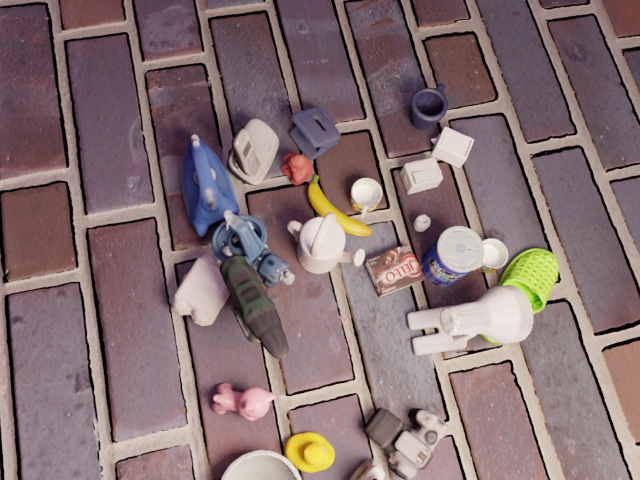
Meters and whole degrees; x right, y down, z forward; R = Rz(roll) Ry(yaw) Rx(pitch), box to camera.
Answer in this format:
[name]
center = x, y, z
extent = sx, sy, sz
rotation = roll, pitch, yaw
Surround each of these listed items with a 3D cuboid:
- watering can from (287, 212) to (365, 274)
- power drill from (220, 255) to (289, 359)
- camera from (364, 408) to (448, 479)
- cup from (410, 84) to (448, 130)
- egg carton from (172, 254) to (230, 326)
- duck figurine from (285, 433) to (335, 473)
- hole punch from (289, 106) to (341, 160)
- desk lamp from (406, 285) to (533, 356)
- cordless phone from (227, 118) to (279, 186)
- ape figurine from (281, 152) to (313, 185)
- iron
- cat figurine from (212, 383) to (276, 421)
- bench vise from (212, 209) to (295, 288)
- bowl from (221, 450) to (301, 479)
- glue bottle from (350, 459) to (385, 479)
[watering can]
center = 0.012, 0.002, 1.235
extent = 0.173, 0.194, 0.101
rotation = 7, 72, -3
[power drill]
center = -0.129, 0.148, 1.168
extent = 0.076, 0.208, 0.229
rotation = -28, 77, -13
[camera]
center = 0.171, 0.397, 1.176
extent = 0.136, 0.101, 0.143
rotation = 39, 73, 7
[cup]
center = 0.266, -0.325, 1.415
extent = 0.091, 0.095, 0.118
rotation = 32, 72, 5
[egg carton]
center = -0.248, 0.106, 1.242
extent = 0.107, 0.069, 0.150
rotation = 27, 72, 3
[duck figurine]
center = -0.019, 0.430, 1.155
extent = 0.104, 0.086, 0.077
rotation = 17, 72, 0
[hole punch]
center = -0.011, -0.267, 1.371
extent = 0.101, 0.091, 0.108
rotation = -35, 79, -15
[desk lamp]
center = 0.310, 0.174, 1.201
extent = 0.203, 0.213, 0.118
rotation = -9, 73, -8
[cordless phone]
center = -0.153, -0.220, 1.293
extent = 0.094, 0.185, 0.148
rotation = 20, 72, 1
[ape figurine]
center = -0.052, -0.173, 1.337
extent = 0.076, 0.092, 0.078
rotation = 0, 73, -5
[iron]
center = -0.260, -0.148, 1.283
extent = 0.119, 0.141, 0.258
rotation = -16, 75, -10
[cat figurine]
center = -0.155, 0.327, 1.156
extent = 0.128, 0.117, 0.067
rotation = 10, 72, -2
[bench vise]
center = -0.136, 0.006, 1.205
extent = 0.207, 0.219, 0.121
rotation = 20, 72, 1
[bowl]
center = -0.116, 0.501, 1.129
extent = 0.167, 0.074, 0.167
rotation = 2, 72, -5
[glue bottle]
center = 0.097, 0.466, 1.109
extent = 0.037, 0.173, 0.078
rotation = 39, 73, 7
